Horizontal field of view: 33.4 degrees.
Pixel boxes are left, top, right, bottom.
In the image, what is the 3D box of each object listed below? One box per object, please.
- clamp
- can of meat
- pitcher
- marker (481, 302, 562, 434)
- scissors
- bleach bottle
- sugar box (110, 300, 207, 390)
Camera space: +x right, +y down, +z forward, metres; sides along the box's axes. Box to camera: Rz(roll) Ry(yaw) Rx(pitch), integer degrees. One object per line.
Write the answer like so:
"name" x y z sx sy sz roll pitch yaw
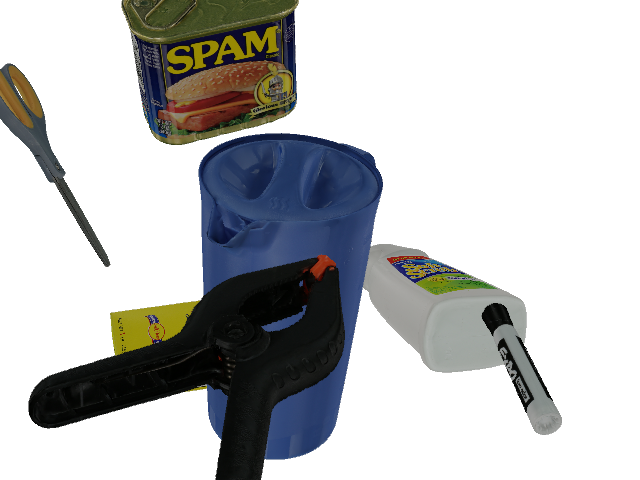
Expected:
"clamp" -0.036 0.063 0.504 0.120 0.039 0.171 34 48 29
"can of meat" -0.064 -0.113 0.654 0.102 0.084 0.057 -15 48 -13
"pitcher" -0.024 0.044 0.835 0.149 0.243 0.145 -2 33 -12
"marker" 0.132 0.081 0.711 0.020 0.020 0.121 0 33 -10
"scissors" -0.237 -0.076 0.937 0.016 0.201 0.096 -27 25 9
"bleach bottle" 0.089 0.050 1.008 0.102 0.068 0.251 -3 14 -21
"sugar box" -0.106 0.097 1.015 0.176 0.048 0.093 -10 35 -11
